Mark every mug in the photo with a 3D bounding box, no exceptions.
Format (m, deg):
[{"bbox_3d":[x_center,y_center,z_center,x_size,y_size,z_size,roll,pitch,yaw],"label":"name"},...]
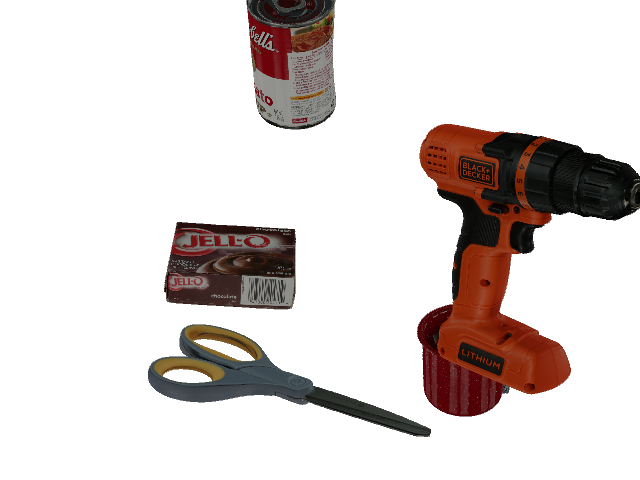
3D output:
[{"bbox_3d":[0.152,0.118,1.091,0.093,0.081,0.117,19,40,32],"label":"mug"}]

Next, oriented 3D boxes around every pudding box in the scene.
[{"bbox_3d":[-0.078,0.021,0.953,0.113,0.039,0.090,5,29,-4],"label":"pudding box"}]

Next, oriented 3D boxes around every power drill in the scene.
[{"bbox_3d":[0.150,0.013,0.787,0.057,0.188,0.185,-15,23,-37],"label":"power drill"}]

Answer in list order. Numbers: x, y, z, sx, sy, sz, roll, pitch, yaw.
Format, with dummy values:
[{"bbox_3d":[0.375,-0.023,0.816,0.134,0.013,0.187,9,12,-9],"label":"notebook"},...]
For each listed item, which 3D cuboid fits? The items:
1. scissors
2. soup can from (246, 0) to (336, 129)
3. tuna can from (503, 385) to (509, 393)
[{"bbox_3d":[-0.034,0.104,0.716,0.202,0.016,0.096,23,31,37],"label":"scissors"},{"bbox_3d":[-0.021,-0.148,0.846,0.068,0.068,0.102,-1,-45,1],"label":"soup can"},{"bbox_3d":[0.203,0.144,1.286,0.034,0.086,0.086,-10,-3,17],"label":"tuna can"}]
